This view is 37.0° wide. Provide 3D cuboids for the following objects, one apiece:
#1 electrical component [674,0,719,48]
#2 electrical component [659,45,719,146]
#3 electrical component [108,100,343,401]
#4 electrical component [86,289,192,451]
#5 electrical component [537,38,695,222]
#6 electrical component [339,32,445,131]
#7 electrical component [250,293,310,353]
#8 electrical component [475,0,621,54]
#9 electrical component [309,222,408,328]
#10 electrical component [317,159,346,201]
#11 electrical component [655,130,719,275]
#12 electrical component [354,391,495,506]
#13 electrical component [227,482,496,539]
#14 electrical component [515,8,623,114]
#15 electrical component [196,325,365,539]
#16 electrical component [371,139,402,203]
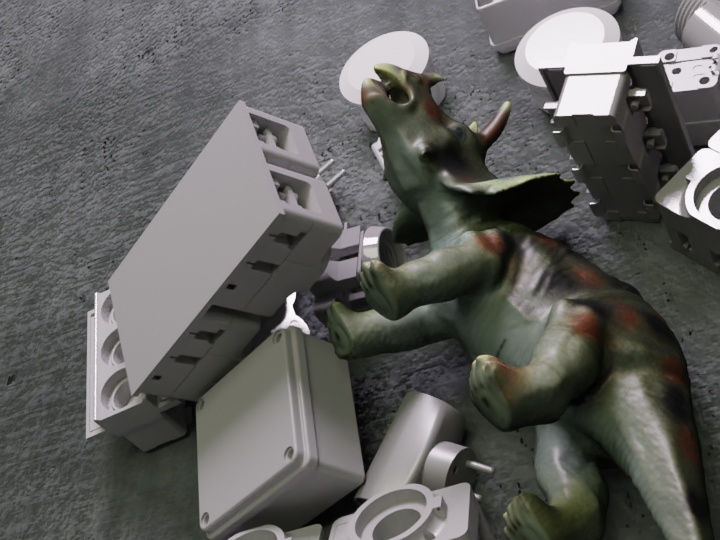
[{"bbox_3d":[0.256,-0.170,0.775,0.043,0.043,0.081,-34,46,4],"label":"electrical component"},{"bbox_3d":[0.230,-0.119,0.738,0.081,0.063,0.042,-2,57,29],"label":"electrical component"},{"bbox_3d":[-0.095,-0.007,0.736,0.186,0.060,0.105,-48,45,30],"label":"electrical component"},{"bbox_3d":[-0.167,0.072,0.826,0.079,0.063,0.121,-24,47,13],"label":"electrical component"},{"bbox_3d":[0.170,-0.087,0.708,0.079,0.121,0.063,4,61,33],"label":"electrical component"},{"bbox_3d":[0.028,-0.154,0.893,0.080,0.051,0.080,-16,49,20],"label":"electrical component"},{"bbox_3d":[-0.073,0.020,0.794,0.052,0.073,0.138,-14,47,-7],"label":"electrical component"},{"bbox_3d":[0.150,-0.247,0.889,0.109,0.056,0.108,-17,49,19],"label":"electrical component"},{"bbox_3d":[0.000,0.000,0.787,0.057,0.058,0.078,-14,50,25],"label":"electrical component"},{"bbox_3d":[-0.045,-0.059,0.865,0.077,0.047,0.065,-41,46,-3],"label":"electrical component"},{"bbox_3d":[0.271,-0.064,0.672,0.150,0.061,0.089,-44,46,-7],"label":"electrical component"},{"bbox_3d":[0.047,0.124,0.673,0.079,0.043,0.077,12,63,36],"label":"electrical component"},{"bbox_3d":[-0.017,0.193,0.617,0.186,0.060,0.105,-20,21,16],"label":"electrical component"},{"bbox_3d":[0.162,-0.155,0.814,0.080,0.051,0.080,-16,50,20],"label":"electrical component"},{"bbox_3d":[-0.056,0.112,0.711,0.109,0.056,0.108,-41,40,31],"label":"electrical component"},{"bbox_3d":[0.037,-0.088,0.818,0.047,0.076,0.065,-31,46,6],"label":"electrical component"}]
